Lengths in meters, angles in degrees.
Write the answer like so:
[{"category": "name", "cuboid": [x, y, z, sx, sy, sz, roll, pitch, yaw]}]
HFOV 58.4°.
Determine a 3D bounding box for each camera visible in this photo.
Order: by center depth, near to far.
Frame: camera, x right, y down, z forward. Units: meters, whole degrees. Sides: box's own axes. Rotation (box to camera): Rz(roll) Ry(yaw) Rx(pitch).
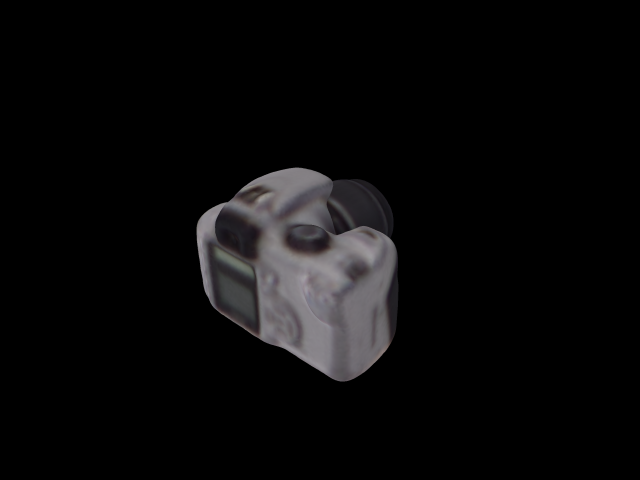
[{"category": "camera", "cuboid": [0.004, 0.001, 0.400, 0.142, 0.101, 0.137, 24, 38, 35]}]
